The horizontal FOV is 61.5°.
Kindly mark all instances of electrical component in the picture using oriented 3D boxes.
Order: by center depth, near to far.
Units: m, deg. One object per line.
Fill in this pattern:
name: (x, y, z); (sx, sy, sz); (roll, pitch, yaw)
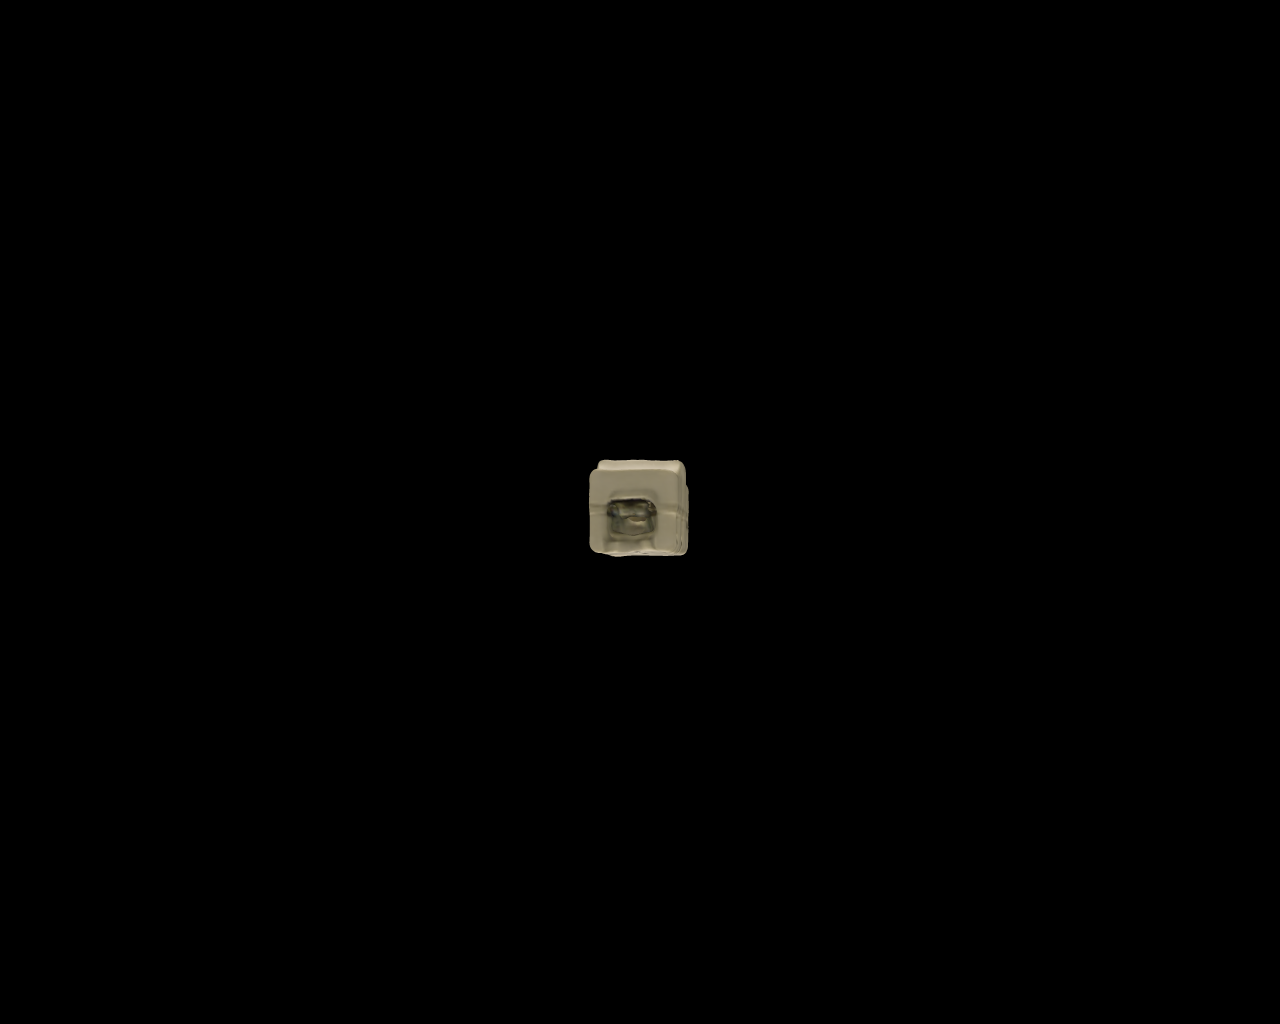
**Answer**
electrical component: (0.001, -0.003, 0.650); (0.050, 0.055, 0.089); (-1, -4, 8)
